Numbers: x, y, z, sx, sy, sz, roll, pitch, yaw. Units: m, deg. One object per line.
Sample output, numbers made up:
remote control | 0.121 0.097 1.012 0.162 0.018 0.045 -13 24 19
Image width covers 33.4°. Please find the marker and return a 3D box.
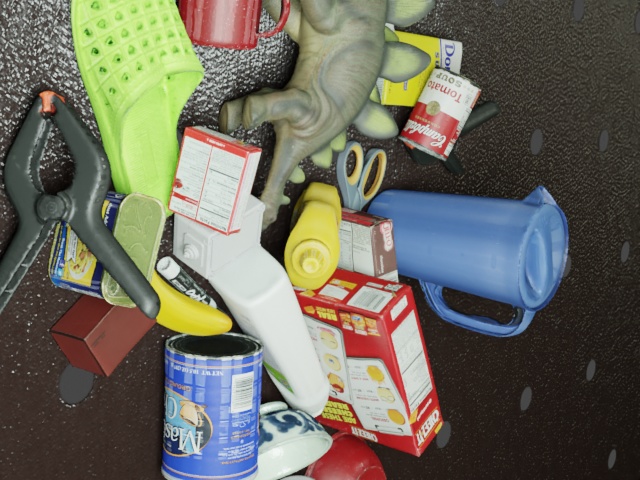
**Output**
marker | -0.132 0.057 1.129 0.121 0.020 0.020 51 58 -47

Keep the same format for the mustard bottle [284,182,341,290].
mustard bottle | -0.007 0.002 1.167 0.191 0.058 0.096 -83 -173 -75

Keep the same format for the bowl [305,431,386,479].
bowl | 0.040 0.334 1.398 0.161 0.055 0.162 -16 111 -50

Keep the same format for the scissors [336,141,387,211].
scissors | 0.029 -0.036 1.325 0.096 0.016 0.201 44 65 -45

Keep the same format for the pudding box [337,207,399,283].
pudding box | 0.051 0.023 1.286 0.039 0.090 0.113 -18 112 -34

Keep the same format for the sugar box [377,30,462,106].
sugar box | 0.121 -0.219 1.377 0.175 0.048 0.093 -6 106 -51

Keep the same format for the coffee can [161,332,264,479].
coffee can | -0.112 0.175 1.114 0.102 0.103 0.140 -9 105 -52

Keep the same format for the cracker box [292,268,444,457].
cracker box | 0.048 0.138 1.268 0.072 0.164 0.213 -43 130 -37

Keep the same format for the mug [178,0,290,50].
mug | -0.086 -0.230 1.046 0.093 0.117 0.081 -51 149 -74

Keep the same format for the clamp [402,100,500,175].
clamp | 0.176 -0.146 1.449 0.171 0.039 0.120 1 122 -54

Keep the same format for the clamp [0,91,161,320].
clamp | -0.213 -0.022 0.915 0.036 0.164 0.210 26 66 -83

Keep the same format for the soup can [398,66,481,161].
soup can | 0.152 -0.159 1.346 0.068 0.069 0.102 21 98 -53

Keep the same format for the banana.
banana | -0.154 0.050 1.065 0.197 0.069 0.037 61 9 -47

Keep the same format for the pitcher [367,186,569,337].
pitcher | 0.176 0.014 1.341 0.149 0.243 0.145 -53 136 -31

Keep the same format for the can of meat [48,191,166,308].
can of meat | -0.197 0.004 0.975 0.057 0.084 0.102 16 85 -53

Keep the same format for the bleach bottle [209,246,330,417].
bleach bottle | -0.046 0.116 1.209 0.068 0.103 0.251 -37 136 -15

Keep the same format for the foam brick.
foam brick | -0.205 0.081 1.012 0.078 0.051 0.053 -50 133 -33

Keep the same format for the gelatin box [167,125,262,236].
gelatin box | -0.103 -0.058 1.033 0.030 0.073 0.089 -22 131 -62
